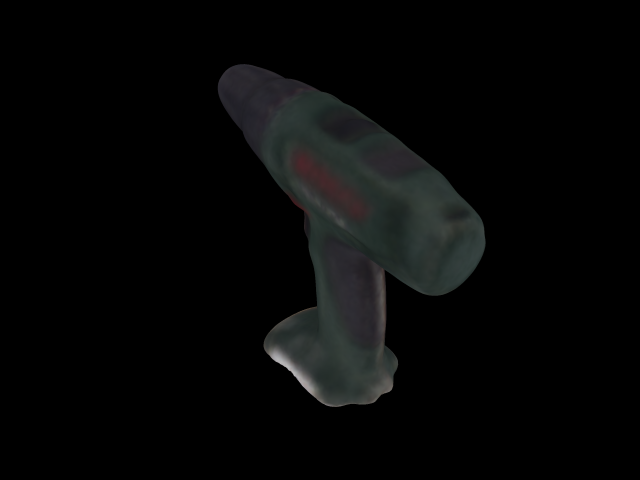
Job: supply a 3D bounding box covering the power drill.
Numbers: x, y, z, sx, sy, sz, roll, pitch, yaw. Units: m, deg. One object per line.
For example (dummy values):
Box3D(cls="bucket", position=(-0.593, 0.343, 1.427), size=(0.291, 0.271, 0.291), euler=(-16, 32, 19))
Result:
Box3D(cls="power drill", position=(0.004, 0.001, 0.400), size=(0.076, 0.208, 0.228), euler=(-24, 38, -34))
